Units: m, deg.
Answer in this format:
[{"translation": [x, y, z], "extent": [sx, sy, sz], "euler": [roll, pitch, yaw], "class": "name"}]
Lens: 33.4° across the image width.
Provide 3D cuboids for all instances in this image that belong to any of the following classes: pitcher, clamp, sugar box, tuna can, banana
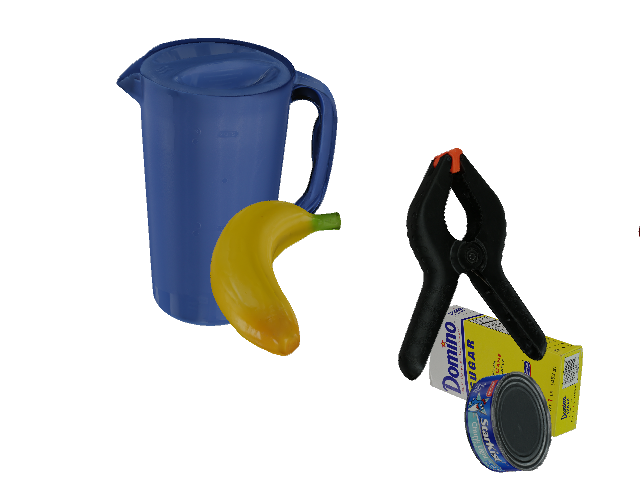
[{"translation": [-0.085, -0.048, 0.953], "extent": [0.149, 0.243, 0.144], "euler": [28, 38, 33], "class": "pitcher"}, {"translation": [0.097, 0.021, 0.790], "extent": [0.120, 0.171, 0.039], "euler": [-15, -3, -28], "class": "clamp"}, {"translation": [0.196, 0.137, 1.152], "extent": [0.048, 0.093, 0.177], "euler": [-10, 18, -43], "class": "sugar box"}, {"translation": [0.164, 0.159, 0.932], "extent": [0.034, 0.086, 0.085], "euler": [-17, -11, 43], "class": "tuna can"}, {"translation": [-0.033, 0.012, 0.648], "extent": [0.070, 0.037, 0.197], "euler": [-1, 23, 9], "class": "banana"}]

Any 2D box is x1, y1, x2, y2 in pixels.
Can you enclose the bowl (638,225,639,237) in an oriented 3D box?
[{"translation": [0.423, 0.019, 1.146], "extent": [0.162, 0.055, 0.162], "euler": [-1, 25, 0], "class": "bowl"}]
